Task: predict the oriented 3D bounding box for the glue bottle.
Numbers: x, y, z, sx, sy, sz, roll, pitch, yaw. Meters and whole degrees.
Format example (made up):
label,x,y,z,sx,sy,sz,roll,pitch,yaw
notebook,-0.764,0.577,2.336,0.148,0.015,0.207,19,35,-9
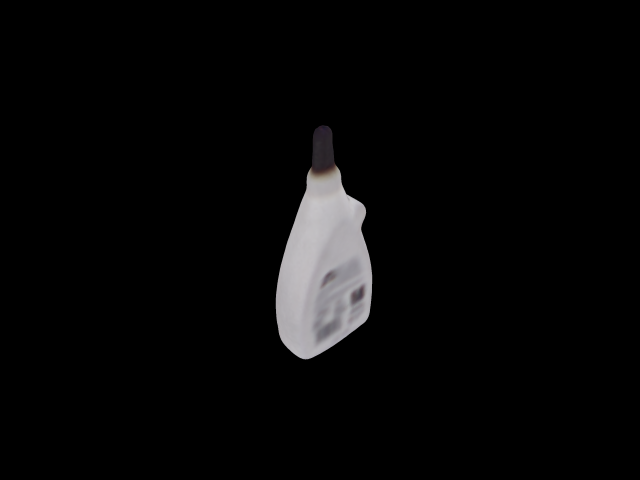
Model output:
label,x,y,z,sx,sy,sz,roll,pitch,yaw
glue bottle,0.004,0.001,0.400,0.078,0.173,0.037,-27,43,-32
